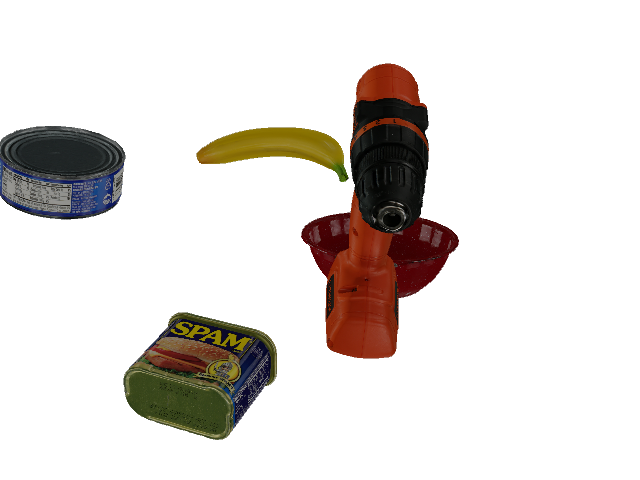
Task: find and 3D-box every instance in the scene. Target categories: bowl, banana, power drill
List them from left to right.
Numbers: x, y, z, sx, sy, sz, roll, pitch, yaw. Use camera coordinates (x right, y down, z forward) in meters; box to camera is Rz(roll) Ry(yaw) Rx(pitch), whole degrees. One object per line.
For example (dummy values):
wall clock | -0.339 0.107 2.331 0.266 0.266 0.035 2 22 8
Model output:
banana | -0.053 -0.113 1.315 0.198 0.037 0.069 7 38 17
power drill | 0.041 -0.009 0.756 0.057 0.188 0.184 8 35 -1
bowl | 0.060 0.019 1.099 0.162 0.055 0.162 1 18 -1

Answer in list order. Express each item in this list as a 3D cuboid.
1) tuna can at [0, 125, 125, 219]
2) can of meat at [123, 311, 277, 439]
tuna can | -0.179 -0.047 0.738 0.086 0.034 0.086 8 27 -4
can of meat | -0.099 0.110 0.874 0.102 0.057 0.083 12 32 19
